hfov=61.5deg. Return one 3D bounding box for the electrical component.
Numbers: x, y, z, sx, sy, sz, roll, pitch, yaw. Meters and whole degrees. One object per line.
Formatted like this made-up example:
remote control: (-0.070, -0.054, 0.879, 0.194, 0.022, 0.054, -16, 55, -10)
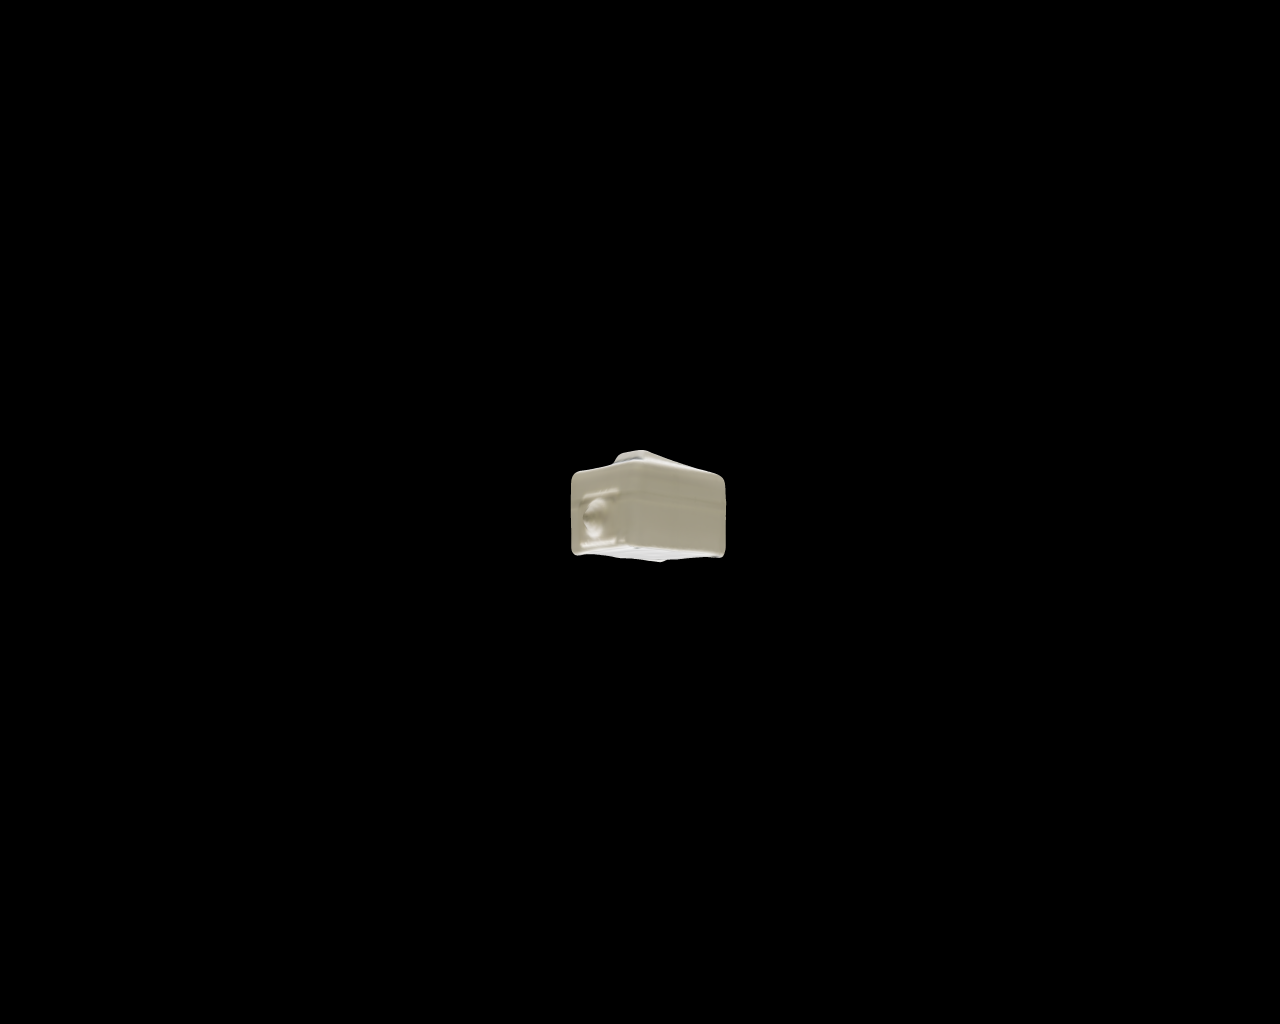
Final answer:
electrical component: (0.001, -0.003, 0.650, 0.096, 0.061, 0.061, 8, -11, -43)
